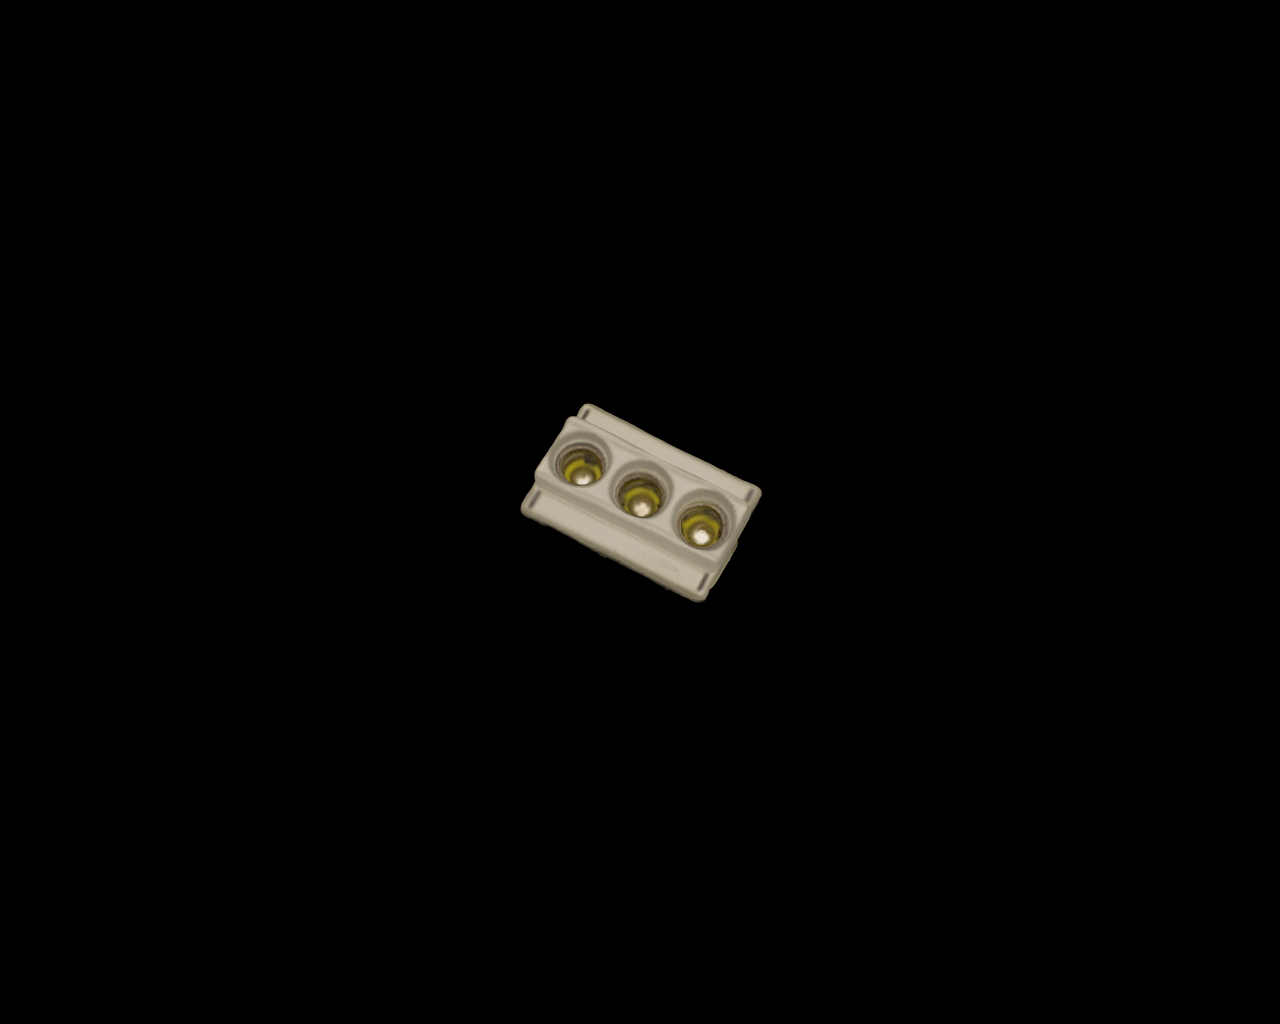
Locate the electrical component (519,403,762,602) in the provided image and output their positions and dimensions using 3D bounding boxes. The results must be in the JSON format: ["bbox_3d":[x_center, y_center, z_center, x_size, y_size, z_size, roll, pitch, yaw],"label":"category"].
[{"bbox_3d":[0.001,-0.003,0.650,0.121,0.079,0.063,26,-20,11],"label":"electrical component"}]
